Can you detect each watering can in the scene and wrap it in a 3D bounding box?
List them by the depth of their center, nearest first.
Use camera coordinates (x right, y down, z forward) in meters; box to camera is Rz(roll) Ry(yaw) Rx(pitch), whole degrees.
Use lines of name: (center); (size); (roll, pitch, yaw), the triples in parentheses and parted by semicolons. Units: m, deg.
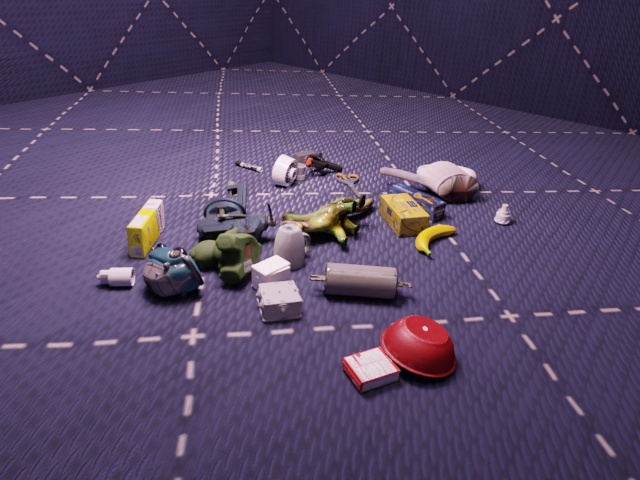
watering can: (0.402, -0.211, 1.797); (0.348, 0.102, 0.228); (-5, 29, -16)

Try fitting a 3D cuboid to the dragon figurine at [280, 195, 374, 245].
dragon figurine: (0.005, -0.077, 1.526); (0.243, 0.121, 0.415); (5, 15, 18)
